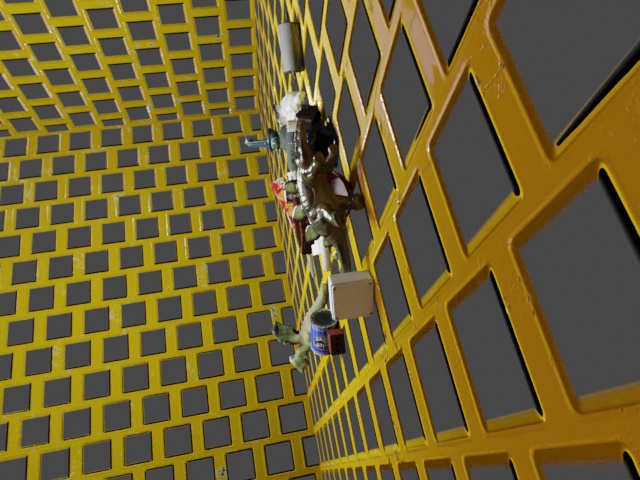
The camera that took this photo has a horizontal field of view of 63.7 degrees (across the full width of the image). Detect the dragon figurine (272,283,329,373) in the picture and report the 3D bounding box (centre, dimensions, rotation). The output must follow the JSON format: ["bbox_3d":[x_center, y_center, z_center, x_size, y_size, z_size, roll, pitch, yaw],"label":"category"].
[{"bbox_3d":[-0.068,0.350,2.027,0.124,0.243,0.402,-106,9,-64],"label":"dragon figurine"}]

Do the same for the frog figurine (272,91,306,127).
[{"bbox_3d":[-0.092,-0.511,1.955,0.157,0.122,0.140,-37,44,38],"label":"frog figurine"}]

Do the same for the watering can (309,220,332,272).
[{"bbox_3d":[0.005,-0.080,1.589,0.339,0.104,0.230,92,168,-45],"label":"watering can"}]
